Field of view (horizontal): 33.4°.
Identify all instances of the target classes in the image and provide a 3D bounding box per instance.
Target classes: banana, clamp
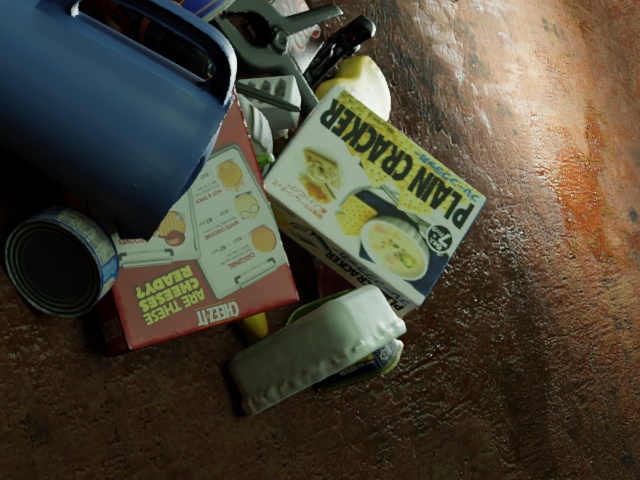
[{"bbox_3d":[-0.083,0.005,1.036,0.037,0.070,0.198,-35,134,-52],"label":"banana"},{"bbox_3d":[0.037,-0.256,1.363,0.039,0.120,0.171,52,30,-15],"label":"clamp"},{"bbox_3d":[-0.052,-0.214,1.215,0.209,0.036,0.164,9,75,-43],"label":"clamp"}]

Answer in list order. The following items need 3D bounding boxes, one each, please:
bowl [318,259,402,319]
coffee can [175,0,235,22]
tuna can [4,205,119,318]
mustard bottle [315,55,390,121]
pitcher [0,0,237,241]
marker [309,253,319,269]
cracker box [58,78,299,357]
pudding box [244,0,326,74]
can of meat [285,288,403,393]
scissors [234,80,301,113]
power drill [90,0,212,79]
[{"bbox_3d":[0.056,0.059,1.231,0.162,0.055,0.162,29,57,-60],"label":"bowl"},{"bbox_3d":[-0.155,-0.287,1.075,0.140,0.103,0.102,55,33,-23],"label":"coffee can"},{"bbox_3d":[-0.202,0.016,0.837,0.086,0.086,0.033,61,30,-15],"label":"tuna can"},{"bbox_3d":[0.032,-0.161,1.348,0.191,0.058,0.096,-51,127,-55],"label":"mustard bottle"},{"bbox_3d":[-0.190,-0.122,0.807,0.242,0.145,0.149,31,72,-10],"label":"pitcher"},{"bbox_3d":[-0.008,0.002,1.227,0.020,0.020,0.121,-30,98,-60],"label":"marker"},{"bbox_3d":[-0.131,-0.023,0.930,0.163,0.072,0.214,-15,85,-29],"label":"cracker box"},{"bbox_3d":[-0.041,-0.257,1.306,0.090,0.039,0.113,57,33,-21],"label":"pudding box"},{"bbox_3d":[0.022,0.106,1.135,0.084,0.102,0.057,55,34,-20],"label":"can of meat"},{"bbox_3d":[-0.121,-0.152,1.012,0.096,0.202,0.016,-24,135,-40],"label":"scissors"},{"bbox_3d":[-0.157,-0.245,0.941,0.057,0.185,0.188,-37,148,-25],"label":"power drill"}]
